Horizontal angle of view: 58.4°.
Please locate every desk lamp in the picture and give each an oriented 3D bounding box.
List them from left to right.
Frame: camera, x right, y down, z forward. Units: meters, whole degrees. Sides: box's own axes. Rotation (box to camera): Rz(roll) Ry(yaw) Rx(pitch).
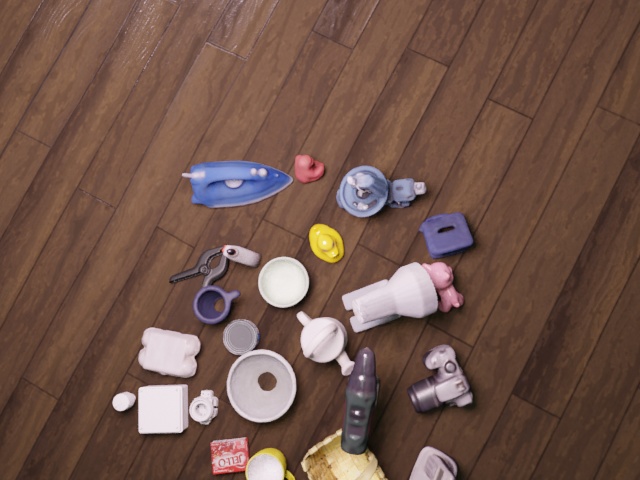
[{"bbox_3d":[0.153,0.139,1.291,0.203,0.213,0.118,-22,81,3],"label":"desk lamp"}]

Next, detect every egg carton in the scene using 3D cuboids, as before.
[{"bbox_3d":[-0.368,0.277,1.403,0.150,0.069,0.107,9,84,7],"label":"egg carton"}]

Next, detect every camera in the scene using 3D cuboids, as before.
[{"bbox_3d":[0.265,0.329,1.313,0.137,0.101,0.143,-24,81,3],"label":"camera"}]

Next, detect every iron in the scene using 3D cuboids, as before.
[{"bbox_3d":[-0.203,-0.153,1.401,0.258,0.141,0.119,-5,82,6],"label":"iron"}]

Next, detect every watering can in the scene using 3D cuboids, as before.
[{"bbox_3d":[0.013,0.231,1.304,0.172,0.194,0.101,23,86,9],"label":"watering can"}]

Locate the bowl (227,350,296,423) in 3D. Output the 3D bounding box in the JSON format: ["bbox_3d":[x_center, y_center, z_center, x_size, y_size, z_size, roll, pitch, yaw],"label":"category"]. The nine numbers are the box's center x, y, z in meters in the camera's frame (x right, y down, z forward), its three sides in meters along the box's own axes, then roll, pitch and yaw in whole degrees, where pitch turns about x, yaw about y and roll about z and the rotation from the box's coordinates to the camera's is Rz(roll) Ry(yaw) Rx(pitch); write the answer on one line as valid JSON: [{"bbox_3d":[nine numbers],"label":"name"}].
[{"bbox_3d":[-0.133,0.345,1.367,0.167,0.075,0.167,-1,83,6],"label":"bowl"}]

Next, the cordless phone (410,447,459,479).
[{"bbox_3d":[0.248,0.544,1.246,0.094,0.185,0.148,19,85,8],"label":"cordless phone"}]

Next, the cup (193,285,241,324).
[{"bbox_3d":[-0.240,0.152,1.392,0.117,0.095,0.091,-25,81,3],"label":"cup"}]

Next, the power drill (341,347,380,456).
[{"bbox_3d":[0.091,0.348,1.275,0.075,0.208,0.230,7,84,7],"label":"power drill"}]

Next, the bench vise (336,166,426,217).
[{"bbox_3d":[0.134,-0.130,1.322,0.207,0.220,0.121,-21,81,3],"label":"bench vise"}]

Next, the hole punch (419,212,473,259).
[{"bbox_3d":[0.297,-0.014,1.356,0.108,0.091,0.101,-16,82,4],"label":"hole punch"}]

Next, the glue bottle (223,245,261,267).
[{"bbox_3d":[-0.195,0.034,1.361,0.078,0.173,0.037,15,85,8],"label":"glue bottle"}]

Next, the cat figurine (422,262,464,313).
[{"bbox_3d":[0.287,0.104,1.329,0.067,0.118,0.128,-29,81,2],"label":"cat figurine"}]

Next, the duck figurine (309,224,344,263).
[{"bbox_3d":[0.013,0.005,1.387,0.077,0.086,0.104,-36,81,1],"label":"duck figurine"}]

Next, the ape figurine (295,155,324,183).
[{"bbox_3d":[-0.032,-0.183,1.411,0.076,0.092,0.078,-41,81,0],"label":"ape figurine"}]
